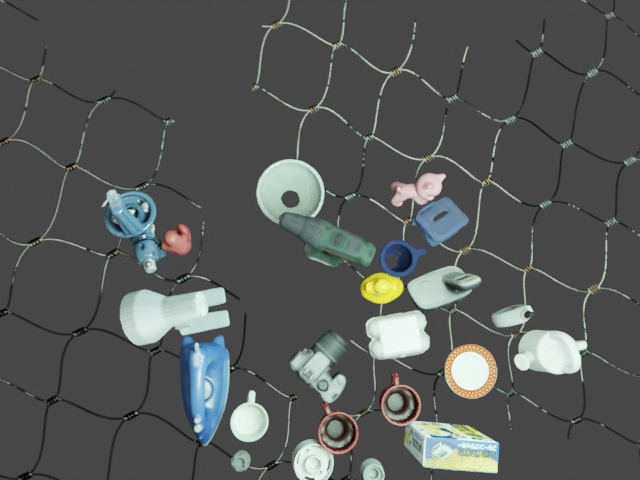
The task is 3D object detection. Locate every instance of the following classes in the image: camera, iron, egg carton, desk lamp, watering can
[{"bbox_3d":[0.016,0.291,1.353,0.143,0.101,0.137,42,82,4],"label":"camera"},{"bbox_3d":[-0.271,0.350,1.308,0.118,0.141,0.258,-2,82,-3],"label":"iron"},{"bbox_3d":[0.188,0.232,1.387,0.150,0.069,0.107,-10,82,-4],"label":"egg carton"},{"bbox_3d":[-0.323,0.162,1.297,0.203,0.213,0.118,-12,82,-5],"label":"desk lamp"},{"bbox_3d":[0.542,0.267,1.338,0.173,0.194,0.101,-35,85,-7],"label":"watering can"}]

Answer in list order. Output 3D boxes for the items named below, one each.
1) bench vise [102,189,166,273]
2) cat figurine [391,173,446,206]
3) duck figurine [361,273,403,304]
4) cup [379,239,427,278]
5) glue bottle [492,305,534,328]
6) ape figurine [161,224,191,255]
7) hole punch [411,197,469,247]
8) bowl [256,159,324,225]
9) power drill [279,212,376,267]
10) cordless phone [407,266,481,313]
[{"bbox_3d":[-0.419,-0.035,1.318,0.121,0.219,0.207,-39,85,-8],"label":"bench vise"},{"bbox_3d":[0.245,-0.129,1.419,0.128,0.117,0.067,-5,82,-4],"label":"cat figurine"},{"bbox_3d":[0.154,0.115,1.394,0.104,0.086,0.077,-3,82,-3],"label":"duck figurine"},{"bbox_3d":[0.197,0.045,1.403,0.118,0.095,0.092,-17,83,-5],"label":"cup"},{"bbox_3d":[0.469,0.178,1.358,0.078,0.173,0.037,-25,83,-6],"label":"glue bottle"},{"bbox_3d":[-0.349,-0.001,1.381,0.078,0.092,0.076,-29,84,-7],"label":"ape figurine"},{"bbox_3d":[0.297,-0.049,1.424,0.109,0.091,0.101,-34,85,-7],"label":"hole punch"},{"bbox_3d":[-0.073,-0.111,1.421,0.167,0.074,0.167,0,82,-3],"label":"bowl"},{"bbox_3d":[0.012,0.005,1.341,0.229,0.208,0.076,20,81,0],"label":"power drill"},{"bbox_3d":[0.295,0.113,1.352,0.147,0.185,0.094,-23,83,-6],"label":"cordless phone"}]
